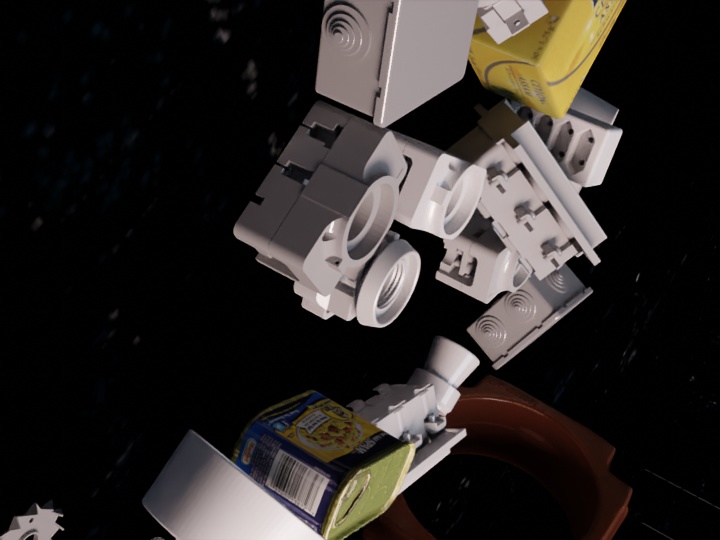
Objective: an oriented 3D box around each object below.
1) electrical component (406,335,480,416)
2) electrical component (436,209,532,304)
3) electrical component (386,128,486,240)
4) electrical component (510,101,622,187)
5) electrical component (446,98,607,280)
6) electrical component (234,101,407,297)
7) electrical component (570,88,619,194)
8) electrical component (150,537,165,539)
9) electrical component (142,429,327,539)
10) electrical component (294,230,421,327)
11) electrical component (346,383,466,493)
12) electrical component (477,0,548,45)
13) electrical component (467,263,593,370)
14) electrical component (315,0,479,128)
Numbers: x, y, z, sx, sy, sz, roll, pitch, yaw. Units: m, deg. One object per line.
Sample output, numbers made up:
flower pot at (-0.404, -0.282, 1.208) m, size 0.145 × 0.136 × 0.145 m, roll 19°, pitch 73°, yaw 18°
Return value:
electrical component at (0.069, 0.090, 0.915) m, size 0.055 × 0.045 × 0.045 m, roll -58°, pitch 156°, yaw -11°
electrical component at (0.111, -0.018, 0.874) m, size 0.089 × 0.056 × 0.050 m, roll -37°, pitch 145°, yaw -45°
electrical component at (0.043, -0.054, 0.695) m, size 0.089 × 0.056 × 0.050 m, roll 5°, pitch 110°, yaw -65°
electrical component at (0.163, -0.105, 0.855) m, size 0.076 × 0.083 × 0.047 m, roll -14°, pitch 127°, yaw -60°
electrical component at (0.118, -0.054, 0.780) m, size 0.063 × 0.078 × 0.121 m, roll -37°, pitch 123°, yaw 6°
electrical component at (-0.017, -0.037, 0.591) m, size 0.089 × 0.056 × 0.050 m, roll -58°, pitch 156°, yaw -11°
electrical component at (0.184, -0.111, 0.946) m, size 0.099 × 0.064 × 0.099 m, roll -61°, pitch 170°, yaw -19°
electrical component at (-0.126, 0.205, 0.618) m, size 0.095 × 0.059 × 0.053 m, roll -26°, pitch 137°, yaw -54°
electrical component at (-0.074, 0.147, 0.609) m, size 0.060 × 0.108 × 0.108 m, roll -51°, pitch 154°, yaw -12°
electrical component at (0.000, 0.000, 0.663) m, size 0.058 × 0.057 × 0.078 m, roll -30°, pitch 140°, yaw -51°
electrical component at (0.017, 0.131, 0.818) m, size 0.121 × 0.079 × 0.063 m, roll -23°, pitch 106°, yaw -56°
electrical component at (0.081, -0.174, 0.652) m, size 0.048 × 0.066 × 0.055 m, roll -31°, pitch 155°, yaw 18°
electrical component at (0.156, 0.038, 0.996) m, size 0.099 × 0.048 × 0.100 m, roll -46°, pitch 169°, yaw 34°
electrical component at (0.021, -0.136, 0.574) m, size 0.100 × 0.048 × 0.099 m, roll -38°, pitch 146°, yaw -45°
